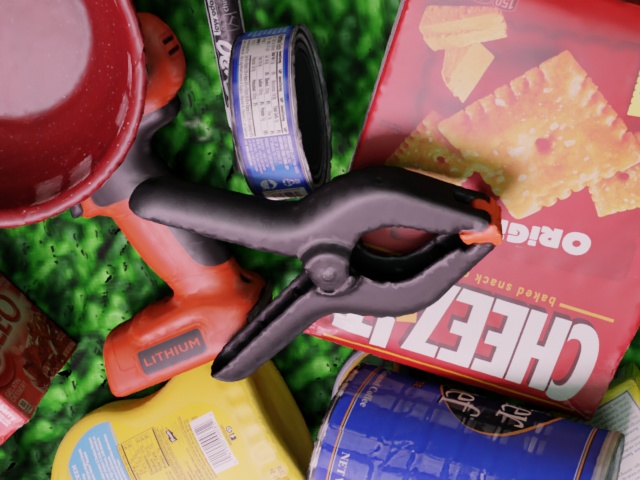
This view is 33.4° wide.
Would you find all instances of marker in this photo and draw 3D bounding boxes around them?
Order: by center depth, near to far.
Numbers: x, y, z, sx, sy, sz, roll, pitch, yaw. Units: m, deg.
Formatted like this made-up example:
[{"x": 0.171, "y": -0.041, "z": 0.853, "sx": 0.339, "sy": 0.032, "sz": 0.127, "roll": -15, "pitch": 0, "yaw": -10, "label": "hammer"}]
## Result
[{"x": -0.044, "y": -0.090, "z": 0.559, "sx": 0.020, "sy": 0.020, "sz": 0.121, "roll": -5, "pitch": 112, "yaw": 9, "label": "marker"}]

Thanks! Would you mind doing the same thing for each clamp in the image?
[{"x": -0.003, "y": 0.001, "z": 0.504, "sx": 0.172, "sy": 0.039, "sz": 0.120, "roll": -22, "pitch": 125, "yaw": 17, "label": "clamp"}]

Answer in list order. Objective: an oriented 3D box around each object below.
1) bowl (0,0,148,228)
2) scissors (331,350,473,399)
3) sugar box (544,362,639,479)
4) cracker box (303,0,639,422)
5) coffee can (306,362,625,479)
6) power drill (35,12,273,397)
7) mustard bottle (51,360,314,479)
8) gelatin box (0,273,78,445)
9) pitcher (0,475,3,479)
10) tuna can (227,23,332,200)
[{"x": -0.155, "y": -0.089, "z": 0.491, "sx": 0.162, "sy": 0.055, "sz": 0.162, "roll": 1, "pitch": 116, "yaw": 2, "label": "bowl"}, {"x": 0.037, "y": 0.151, "z": 0.653, "sx": 0.096, "sy": 0.016, "sz": 0.202, "roll": 10, "pitch": 114, "yaw": 3, "label": "scissors"}, {"x": 0.185, "y": 0.167, "z": 0.595, "sx": 0.093, "sy": 0.048, "sz": 0.176, "roll": -34, "pitch": 86, "yaw": 20, "label": "sugar box"}, {"x": 0.097, "y": -0.030, "z": 0.537, "sx": 0.164, "sy": 0.072, "sz": 0.214, "roll": 17, "pitch": 114, "yaw": 1, "label": "cracker box"}, {"x": 0.075, "y": 0.130, "z": 0.553, "sx": 0.140, "sy": 0.102, "sz": 0.103, "roll": 13, "pitch": 115, "yaw": 21, "label": "coffee can"}, {"x": -0.125, "y": -0.009, "z": 0.583, "sx": 0.185, "sy": 0.057, "sz": 0.187, "roll": -22, "pitch": 109, "yaw": 20, "label": "power drill"}, {"x": -0.102, "y": 0.139, "z": 0.639, "sx": 0.192, "sy": 0.058, "sz": 0.096, "roll": -29, "pitch": 88, "yaw": 18, "label": "mustard bottle"}, {"x": -0.184, "y": 0.063, "z": 0.603, "sx": 0.030, "sy": 0.089, "sz": 0.073, "roll": -40, "pitch": 103, "yaw": 20, "label": "gelatin box"}, {"x": -0.302, "y": 0.115, "z": 0.627, "sx": 0.145, "sy": 0.149, "sz": 0.243, "roll": 1, "pitch": 115, "yaw": 46, "label": "pitcher"}, {"x": -0.019, "y": -0.063, "z": 0.531, "sx": 0.034, "sy": 0.086, "sz": 0.086, "roll": -6, "pitch": 112, "yaw": 11, "label": "tuna can"}]
